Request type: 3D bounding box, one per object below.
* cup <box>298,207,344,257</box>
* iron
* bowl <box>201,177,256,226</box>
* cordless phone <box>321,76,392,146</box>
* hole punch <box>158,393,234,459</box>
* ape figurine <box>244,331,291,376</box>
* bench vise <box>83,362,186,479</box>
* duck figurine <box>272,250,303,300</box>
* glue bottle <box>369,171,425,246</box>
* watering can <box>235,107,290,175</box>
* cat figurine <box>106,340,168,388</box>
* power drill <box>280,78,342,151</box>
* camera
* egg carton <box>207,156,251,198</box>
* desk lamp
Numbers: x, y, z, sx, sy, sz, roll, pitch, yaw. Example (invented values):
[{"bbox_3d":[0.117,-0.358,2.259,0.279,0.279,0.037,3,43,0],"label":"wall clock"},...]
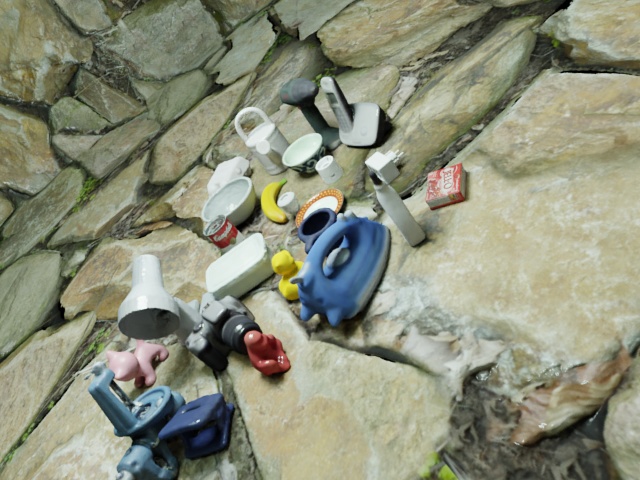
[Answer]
[{"bbox_3d":[0.011,0.004,1.176,0.091,0.095,0.118,-13,42,34],"label":"cup"},{"bbox_3d":[0.039,0.030,1.076,0.118,0.142,0.259,2,51,45],"label":"iron"},{"bbox_3d":[-0.230,-0.087,1.532,0.167,0.075,0.167,-25,36,20],"label":"bowl"},{"bbox_3d":[0.079,-0.323,1.413,0.147,0.186,0.094,11,58,49],"label":"cordless phone"},{"bbox_3d":[-0.223,0.323,1.027,0.108,0.091,0.101,-24,36,21],"label":"hole punch"},{"bbox_3d":[-0.105,0.203,1.055,0.076,0.092,0.078,-13,42,34],"label":"ape figurine"},{"bbox_3d":[-0.326,0.321,1.011,0.121,0.220,0.207,-34,34,7],"label":"bench vise"},{"bbox_3d":[-0.066,0.066,1.185,0.077,0.086,0.104,-27,35,18],"label":"duck figurine"},{"bbox_3d":[0.136,-0.066,1.068,0.037,0.174,0.078,-36,34,5],"label":"glue bottle"},{"bbox_3d":[-0.153,-0.279,1.576,0.101,0.195,0.172,-45,34,-9],"label":"watering can"},{"bbox_3d":[-0.410,0.264,1.252,0.067,0.118,0.128,-16,40,31],"label":"cat figurine"},{"bbox_3d":[-0.017,-0.338,1.502,0.076,0.209,0.228,-44,34,-8],"label":"power drill"},{"bbox_3d":[-0.188,0.187,1.146,0.143,0.101,0.136,-51,35,-17],"label":"camera"},{"bbox_3d":[-0.263,-0.176,1.674,0.107,0.070,0.150,-14,41,33],"label":"egg carton"},{"bbox_3d":[-0.328,0.142,1.230,0.118,0.214,0.203,-29,35,15],"label":"desk lamp"}]
